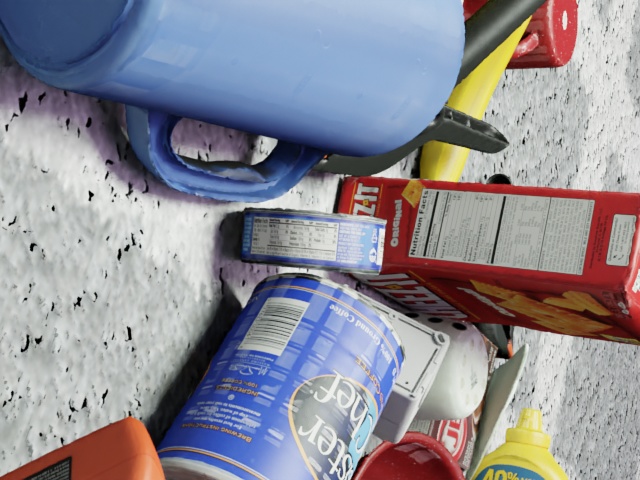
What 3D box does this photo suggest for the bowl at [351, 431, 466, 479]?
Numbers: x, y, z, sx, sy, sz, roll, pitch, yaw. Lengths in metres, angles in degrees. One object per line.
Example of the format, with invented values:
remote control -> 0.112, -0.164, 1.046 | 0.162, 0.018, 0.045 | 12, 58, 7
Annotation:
bowl -> 0.045, 0.216, 0.753 | 0.161, 0.055, 0.162 | 9, 78, -48

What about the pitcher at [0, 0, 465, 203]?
pitcher -> -0.042, -0.106, 0.536 | 0.242, 0.145, 0.149 | 0, 79, -56

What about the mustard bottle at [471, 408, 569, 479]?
mustard bottle -> 0.177, 0.247, 0.959 | 0.058, 0.096, 0.191 | 31, 67, -56

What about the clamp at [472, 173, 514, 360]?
clamp -> 0.148, 0.038, 0.945 | 0.120, 0.039, 0.171 | -35, 122, -52

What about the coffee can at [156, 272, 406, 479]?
coffee can -> -0.024, 0.103, 0.596 | 0.140, 0.103, 0.103 | -60, 140, -38

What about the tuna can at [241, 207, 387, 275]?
tuna can -> -0.004, 0.001, 0.636 | 0.086, 0.086, 0.034 | 7, 88, -59

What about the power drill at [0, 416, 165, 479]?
power drill -> -0.061, 0.161, 0.490 | 0.187, 0.184, 0.057 | 56, 11, -37

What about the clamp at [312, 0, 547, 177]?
clamp -> 0.069, -0.088, 0.724 | 0.209, 0.036, 0.164 | -28, 146, -20

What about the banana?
banana -> 0.122, -0.111, 0.846 | 0.037, 0.070, 0.198 | 20, 91, -24

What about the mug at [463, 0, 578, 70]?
mug -> 0.167, -0.182, 0.911 | 0.117, 0.082, 0.093 | -48, 133, -47

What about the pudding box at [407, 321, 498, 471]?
pudding box -> 0.104, 0.125, 0.880 | 0.090, 0.039, 0.113 | 41, 59, -53

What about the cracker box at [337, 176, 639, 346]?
cracker box -> 0.137, 0.019, 0.751 | 0.164, 0.214, 0.072 | 33, 66, -56
